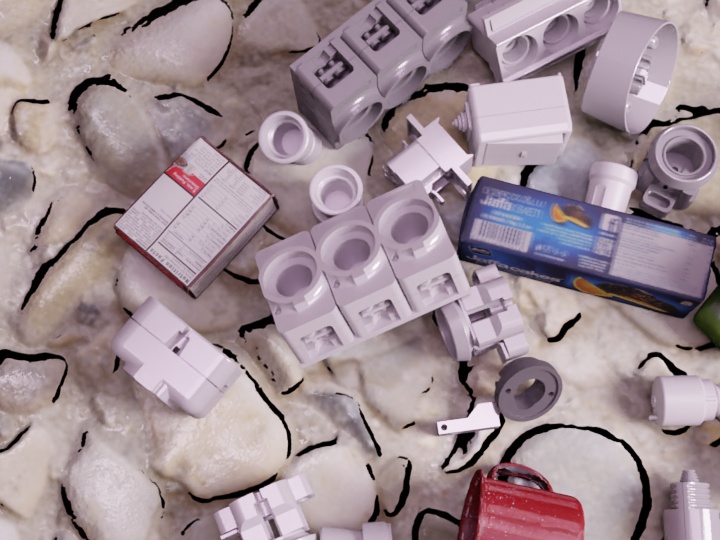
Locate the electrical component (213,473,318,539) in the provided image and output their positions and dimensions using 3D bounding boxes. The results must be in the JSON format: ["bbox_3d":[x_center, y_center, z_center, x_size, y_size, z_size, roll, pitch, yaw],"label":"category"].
[{"bbox_3d":[-0.067,0.202,0.838,0.078,0.058,0.057,-24,72,-5],"label":"electrical component"}]

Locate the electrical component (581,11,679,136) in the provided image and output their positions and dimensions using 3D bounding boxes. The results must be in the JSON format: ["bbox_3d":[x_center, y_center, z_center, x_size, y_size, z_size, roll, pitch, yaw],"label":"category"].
[{"bbox_3d":[0.230,-0.168,0.914,0.064,0.099,0.099,23,76,14],"label":"electrical component"}]

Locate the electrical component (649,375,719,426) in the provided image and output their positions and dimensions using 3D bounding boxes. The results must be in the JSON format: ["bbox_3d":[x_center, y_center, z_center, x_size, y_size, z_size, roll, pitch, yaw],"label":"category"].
[{"bbox_3d":[0.271,0.105,0.863,0.078,0.040,0.040,-1,74,1],"label":"electrical component"}]

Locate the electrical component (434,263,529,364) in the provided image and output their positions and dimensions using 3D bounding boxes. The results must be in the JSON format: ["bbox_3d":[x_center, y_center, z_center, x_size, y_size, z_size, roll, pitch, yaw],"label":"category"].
[{"bbox_3d":[0.096,0.041,0.878,0.057,0.058,0.078,-19,74,-7],"label":"electrical component"}]

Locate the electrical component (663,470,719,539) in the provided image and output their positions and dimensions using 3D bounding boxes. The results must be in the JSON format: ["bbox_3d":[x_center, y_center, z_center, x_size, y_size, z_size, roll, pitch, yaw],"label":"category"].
[{"bbox_3d":[0.258,0.197,0.836,0.043,0.043,0.081,0,75,2],"label":"electrical component"}]

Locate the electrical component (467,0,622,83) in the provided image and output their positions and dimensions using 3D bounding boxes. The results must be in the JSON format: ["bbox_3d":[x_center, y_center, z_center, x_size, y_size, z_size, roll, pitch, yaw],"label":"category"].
[{"bbox_3d":[0.161,-0.220,0.943,0.121,0.078,0.063,-28,46,-6],"label":"electrical component"}]

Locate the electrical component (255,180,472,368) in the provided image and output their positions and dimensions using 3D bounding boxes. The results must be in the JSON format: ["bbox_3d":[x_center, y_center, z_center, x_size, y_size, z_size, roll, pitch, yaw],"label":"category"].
[{"bbox_3d":[0.000,0.000,0.863,0.150,0.061,0.089,-24,50,3],"label":"electrical component"}]

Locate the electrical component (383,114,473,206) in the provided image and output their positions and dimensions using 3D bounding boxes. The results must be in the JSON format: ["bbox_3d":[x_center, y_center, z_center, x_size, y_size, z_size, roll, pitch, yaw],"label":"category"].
[{"bbox_3d":[0.058,-0.089,0.924,0.064,0.042,0.081,-38,76,-7],"label":"electrical component"}]

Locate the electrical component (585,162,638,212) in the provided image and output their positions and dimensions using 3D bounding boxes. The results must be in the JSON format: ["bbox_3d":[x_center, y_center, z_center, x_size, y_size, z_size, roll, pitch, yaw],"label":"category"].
[{"bbox_3d":[0.211,-0.064,0.914,0.040,0.040,0.046,16,81,6],"label":"electrical component"}]

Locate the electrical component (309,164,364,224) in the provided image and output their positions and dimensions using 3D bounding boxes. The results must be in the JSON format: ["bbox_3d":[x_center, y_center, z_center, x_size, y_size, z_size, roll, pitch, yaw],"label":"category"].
[{"bbox_3d":[-0.019,-0.059,0.910,0.045,0.055,0.045,0,75,2],"label":"electrical component"}]

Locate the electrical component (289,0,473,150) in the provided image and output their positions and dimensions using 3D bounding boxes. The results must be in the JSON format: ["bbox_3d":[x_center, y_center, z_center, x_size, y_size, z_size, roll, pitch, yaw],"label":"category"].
[{"bbox_3d":[0.020,-0.179,0.925,0.150,0.089,0.061,-40,77,-9],"label":"electrical component"}]

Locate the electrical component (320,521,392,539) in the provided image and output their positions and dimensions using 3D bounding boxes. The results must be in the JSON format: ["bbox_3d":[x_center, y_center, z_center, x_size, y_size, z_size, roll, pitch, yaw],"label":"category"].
[{"bbox_3d":[-0.002,0.220,0.837,0.055,0.045,0.045,-5,74,0],"label":"electrical component"}]

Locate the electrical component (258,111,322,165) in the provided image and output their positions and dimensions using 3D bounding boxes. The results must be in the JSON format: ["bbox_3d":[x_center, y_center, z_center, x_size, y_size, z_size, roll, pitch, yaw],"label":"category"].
[{"bbox_3d":[-0.056,-0.110,0.920,0.044,0.065,0.044,0,90,13],"label":"electrical component"}]

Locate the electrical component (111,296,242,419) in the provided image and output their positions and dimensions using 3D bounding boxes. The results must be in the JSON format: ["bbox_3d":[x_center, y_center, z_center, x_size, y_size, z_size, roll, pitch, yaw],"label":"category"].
[{"bbox_3d":[-0.153,0.075,0.878,0.095,0.053,0.059,37,79,11],"label":"electrical component"}]

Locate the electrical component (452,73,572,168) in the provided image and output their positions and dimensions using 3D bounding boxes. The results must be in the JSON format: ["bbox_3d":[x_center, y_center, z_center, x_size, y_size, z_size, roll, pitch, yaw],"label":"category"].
[{"bbox_3d":[0.128,-0.123,0.920,0.096,0.061,0.061,-7,74,0],"label":"electrical component"}]

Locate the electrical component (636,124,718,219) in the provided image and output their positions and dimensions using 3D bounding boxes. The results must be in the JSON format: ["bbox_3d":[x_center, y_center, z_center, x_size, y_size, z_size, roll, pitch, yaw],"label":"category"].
[{"bbox_3d":[0.269,-0.089,0.909,0.058,0.057,0.078,28,77,9],"label":"electrical component"}]
